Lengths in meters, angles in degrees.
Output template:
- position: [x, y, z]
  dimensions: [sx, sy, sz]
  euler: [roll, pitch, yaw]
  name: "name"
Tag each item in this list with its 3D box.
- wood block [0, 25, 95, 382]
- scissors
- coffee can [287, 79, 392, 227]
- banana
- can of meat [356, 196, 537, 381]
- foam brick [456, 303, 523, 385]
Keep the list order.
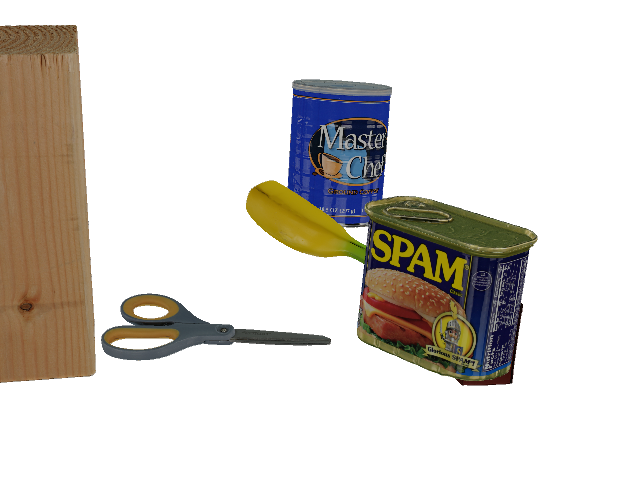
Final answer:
- position: [-0.191, -0.023, 0.666]
  dimensions: [0.090, 0.206, 0.090]
  euler: [-3, 22, -12]
  name: "wood block"
- position: [-0.099, 0.075, 0.975]
  dimensions: [0.201, 0.016, 0.096]
  euler: [-5, 34, -12]
  name: "scissors"
- position: [0.018, -0.092, 1.108]
  dimensions: [0.103, 0.140, 0.103]
  euler: [4, 12, -1]
  name: "coffee can"
- position: [-0.024, -0.016, 0.813]
  dimensions: [0.069, 0.037, 0.198]
  euler: [38, -1, -25]
  name: "banana"
- position: [0.070, 0.027, 0.631]
  dimensions: [0.102, 0.084, 0.057]
  euler: [20, 23, 39]
  name: "can of meat"
- position: [0.142, 0.085, 0.956]
  dimensions: [0.051, 0.078, 0.053]
  euler: [-2, 18, -20]
  name: "foam brick"
